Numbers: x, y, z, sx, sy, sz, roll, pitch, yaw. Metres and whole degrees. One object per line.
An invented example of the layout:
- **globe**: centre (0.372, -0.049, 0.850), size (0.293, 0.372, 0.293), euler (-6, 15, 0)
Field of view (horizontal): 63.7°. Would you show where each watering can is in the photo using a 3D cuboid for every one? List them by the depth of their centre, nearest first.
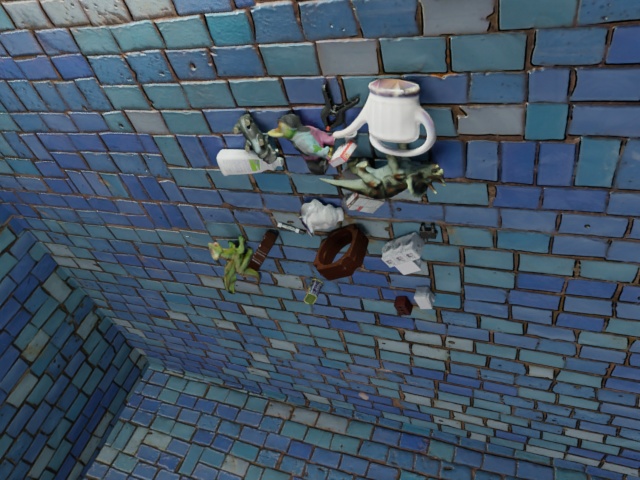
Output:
- **watering can**: centre (0.176, -0.359, 1.498), size (0.349, 0.106, 0.220), euler (17, 125, 32)

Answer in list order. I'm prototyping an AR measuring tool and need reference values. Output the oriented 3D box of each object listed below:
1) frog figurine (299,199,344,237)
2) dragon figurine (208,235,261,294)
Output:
- **frog figurine**: centre (0.006, -0.099, 1.974), size (0.159, 0.125, 0.135), euler (-28, 118, 4)
- **dragon figurine**: centre (-0.385, 0.137, 2.341), size (0.122, 0.249, 0.402), euler (-6, 132, 26)
